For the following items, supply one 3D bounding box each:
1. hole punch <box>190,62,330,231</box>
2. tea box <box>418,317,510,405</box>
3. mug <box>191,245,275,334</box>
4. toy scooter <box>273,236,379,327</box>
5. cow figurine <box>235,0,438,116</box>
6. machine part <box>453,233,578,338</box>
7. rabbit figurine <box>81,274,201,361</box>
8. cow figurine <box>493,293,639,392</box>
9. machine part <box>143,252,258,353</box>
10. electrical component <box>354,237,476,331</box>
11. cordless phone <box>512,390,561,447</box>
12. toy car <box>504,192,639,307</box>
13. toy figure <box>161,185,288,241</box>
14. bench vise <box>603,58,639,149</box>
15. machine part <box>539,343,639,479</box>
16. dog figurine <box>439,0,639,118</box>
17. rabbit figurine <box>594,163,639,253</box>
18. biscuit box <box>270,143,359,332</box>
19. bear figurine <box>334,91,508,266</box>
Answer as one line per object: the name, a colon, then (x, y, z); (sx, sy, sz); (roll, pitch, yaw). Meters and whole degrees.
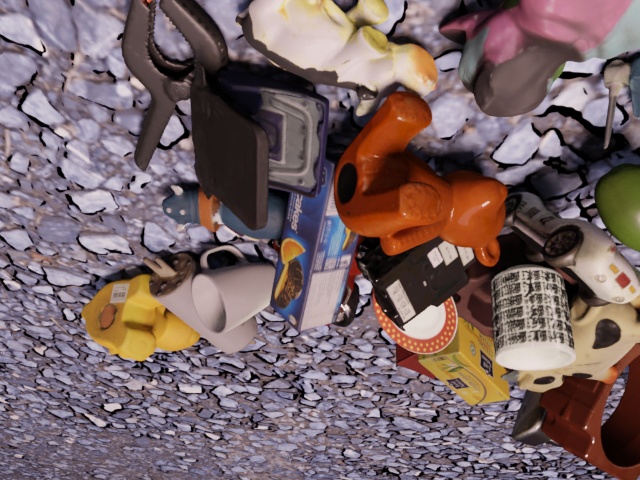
hole punch: (-0.056, -0.088, 0.490); (0.116, 0.092, 0.142); (38, 143, 31)
tea box: (0.215, 0.166, 0.798); (0.068, 0.098, 0.169); (-21, 135, 31)
mug: (-0.112, 0.059, 0.725); (0.107, 0.109, 0.081); (-17, 168, -42)
toy scooter: (-0.003, 0.044, 0.701); (0.135, 0.075, 0.183); (13, 137, -8)
cow figurine: (0.015, -0.158, 0.453); (0.167, 0.068, 0.098); (30, 142, -21)
machine part: (0.259, 0.062, 0.697); (0.179, 0.056, 0.179); (4, 140, 4)
rabbit figurine: (-0.268, 0.137, 0.833); (0.162, 0.122, 0.173); (-17, 154, 31)
cow figurine: (0.303, 0.130, 0.661); (0.127, 0.085, 0.194); (12, 138, -7)
machine part: (-0.167, 0.096, 0.788); (0.079, 0.079, 0.243); (-15, 135, 25)
electrical component: (0.119, 0.027, 0.633); (0.134, 0.058, 0.114); (-36, 134, -8)
cordless phone: (0.318, 0.213, 0.805); (0.089, 0.146, 0.184); (3, 142, 47)
toy car: (0.235, 0.001, 0.530); (0.073, 0.202, 0.056); (42, 101, -16)
toy figure: (-0.108, -0.034, 0.635); (0.155, 0.064, 0.058); (9, 179, 6)
bench vise: (0.357, -0.120, 0.416); (0.241, 0.129, 0.223); (6, 156, 36)
machine part: (0.415, 0.218, 0.752); (0.201, 0.201, 0.087); (32, 175, -26)
dog figurine: (0.180, -0.186, 0.375); (0.108, 0.191, 0.219); (20, 174, -19)
rabbit figurine: (0.321, -0.013, 0.492); (0.170, 0.159, 0.121); (3, 153, -27)
biscuit box: (-0.001, -0.002, 0.582); (0.059, 0.063, 0.202); (-9, 122, -38)
bear figurine: (0.117, -0.041, 0.500); (0.196, 0.120, 0.132); (9, 161, -24)
